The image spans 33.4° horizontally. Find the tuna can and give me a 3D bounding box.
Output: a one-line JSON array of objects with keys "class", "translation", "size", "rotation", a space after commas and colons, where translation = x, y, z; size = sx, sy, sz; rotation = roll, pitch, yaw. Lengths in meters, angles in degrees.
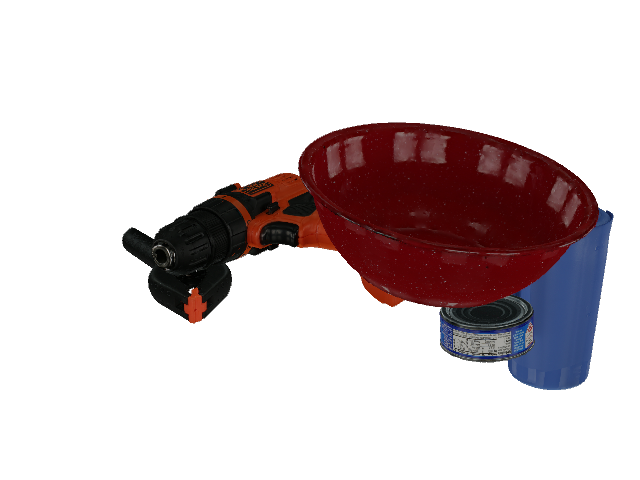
[{"class": "tuna can", "translation": [0.151, 0.077, 0.967], "size": [0.086, 0.034, 0.086], "rotation": [-4, 19, 1]}]

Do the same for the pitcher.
[{"class": "pitcher", "translation": [0.299, 0.072, 1.408], "size": [0.149, 0.243, 0.145], "rotation": [5, 21, 13]}]

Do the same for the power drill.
[{"class": "power drill", "translation": [-0.011, -0.002, 0.815], "size": [0.188, 0.057, 0.184], "rotation": [14, 25, 29]}]

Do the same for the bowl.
[{"class": "bowl", "translation": [0.065, -0.009, 0.583], "size": [0.162, 0.055, 0.162], "rotation": [6, 27, -3]}]

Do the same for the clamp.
[{"class": "clamp", "translation": [-0.120, 0.024, 1.044], "size": [0.120, 0.039, 0.172], "rotation": [-15, 32, -15]}]
